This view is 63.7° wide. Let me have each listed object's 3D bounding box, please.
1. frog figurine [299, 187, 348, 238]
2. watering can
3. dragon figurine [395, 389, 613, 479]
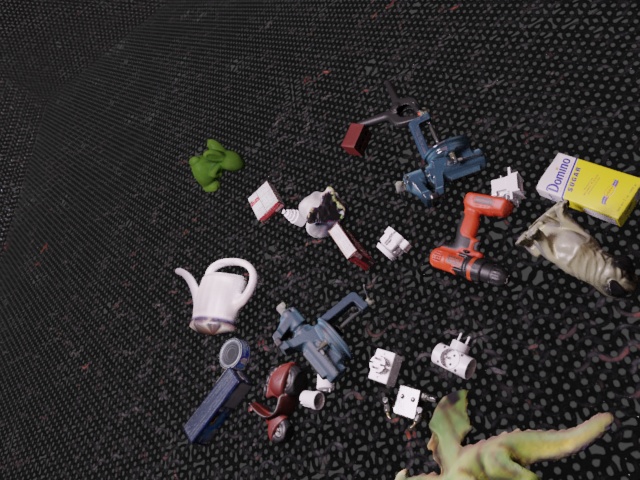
[{"bbox_3d":[0.004,-0.071,1.401,0.158,0.122,0.138,161,125,-75],"label":"frog figurine"},{"bbox_3d":[-0.318,0.162,1.488,0.346,0.102,0.228,-7,61,34],"label":"watering can"},{"bbox_3d":[0.281,0.368,0.910,0.409,0.120,0.247,-45,38,6],"label":"dragon figurine"}]
